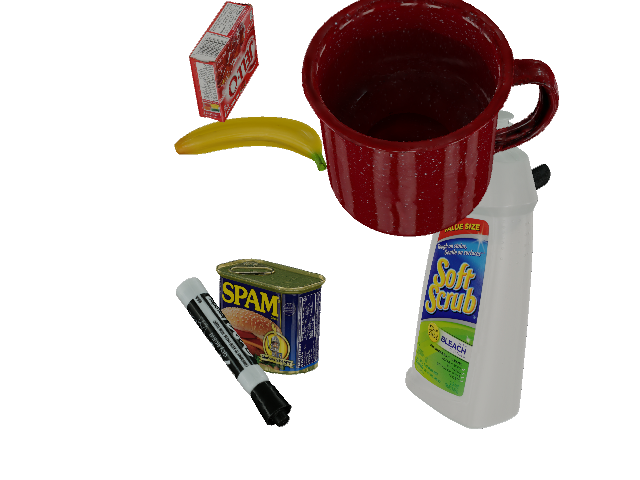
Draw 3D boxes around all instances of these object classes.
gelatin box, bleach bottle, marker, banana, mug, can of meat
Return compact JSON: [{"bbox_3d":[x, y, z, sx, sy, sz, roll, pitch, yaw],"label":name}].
[{"bbox_3d":[-0.088,-0.167,0.994,0.030,0.089,0.073,14,-39,15],"label":"gelatin box"},{"bbox_3d":[0.123,0.019,0.852,0.067,0.251,0.103,-12,25,-30],"label":"bleach bottle"},{"bbox_3d":[-0.056,0.072,0.692,0.020,0.020,0.121,0,43,-50],"label":"marker"},{"bbox_3d":[-0.080,-0.126,1.318,0.198,0.037,0.069,6,40,16],"label":"banana"},{"bbox_3d":[0.053,-0.057,0.501,0.117,0.093,0.081,-11,-32,-1],"label":"mug"},{"bbox_3d":[-0.047,0.069,0.965,0.102,0.084,0.057,13,17,37],"label":"can of meat"}]

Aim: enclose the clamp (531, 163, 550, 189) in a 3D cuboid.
[{"bbox_3d":[0.164,-0.049,1.154,0.120,0.039,0.171,23,49,21],"label":"clamp"}]
